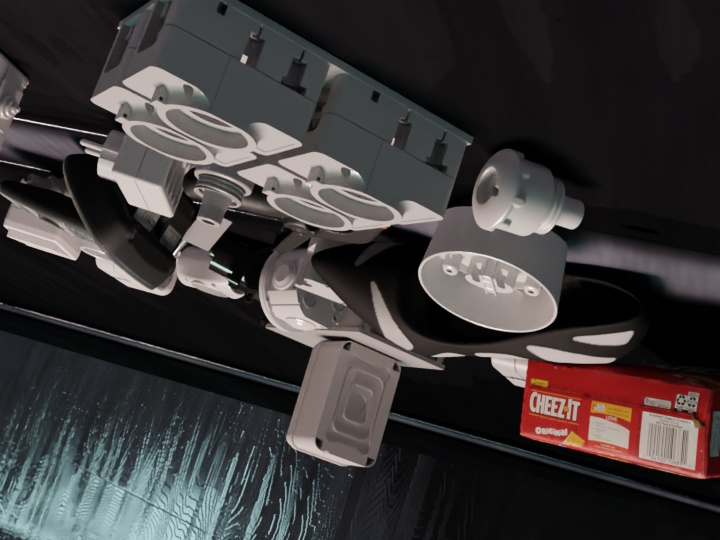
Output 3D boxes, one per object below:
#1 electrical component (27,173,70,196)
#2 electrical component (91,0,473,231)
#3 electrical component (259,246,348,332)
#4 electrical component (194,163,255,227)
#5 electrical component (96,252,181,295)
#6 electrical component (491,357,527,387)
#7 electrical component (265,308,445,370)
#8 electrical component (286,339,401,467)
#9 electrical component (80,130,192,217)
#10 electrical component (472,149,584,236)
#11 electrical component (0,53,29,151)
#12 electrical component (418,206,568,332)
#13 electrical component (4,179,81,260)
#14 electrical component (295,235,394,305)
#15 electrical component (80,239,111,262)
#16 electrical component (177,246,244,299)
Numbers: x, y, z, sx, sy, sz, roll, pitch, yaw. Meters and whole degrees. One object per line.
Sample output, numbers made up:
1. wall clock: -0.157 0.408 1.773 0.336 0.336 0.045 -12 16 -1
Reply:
1. electrical component: -0.293 -0.074 1.039 0.061 0.035 0.035 31 162 -38
2. electrical component: -0.046 -0.081 0.609 0.186 0.060 0.105 25 166 -28
3. electrical component: -0.049 0.017 0.986 0.051 0.080 0.080 -2 157 43
4. electrical component: -0.096 -0.062 0.756 0.043 0.062 0.043 17 167 4
5. electrical component: -0.239 -0.010 1.188 0.059 0.053 0.095 14 166 19
6. electrical component: 0.168 0.080 1.001 0.059 0.053 0.095 11 165 29
7. electrical component: -0.001 0.051 1.102 0.105 0.060 0.186 26 165 -30
8. electrical component: -0.017 0.132 1.063 0.078 0.113 0.057 26 162 -30
9. electrical component: -0.173 -0.082 0.811 0.076 0.047 0.083 18 167 1
10. electrical component: 0.099 -0.040 0.621 0.062 0.048 0.048 16 169 -21
11. electrical component: -0.283 -0.126 0.748 0.096 0.061 0.061 15 167 14
12. electrical component: 0.093 -0.002 0.741 0.099 0.064 0.099 17 167 4
13. electrical component: -0.330 -0.047 1.145 0.062 0.061 0.096 17 167 5
14. electrical component: 0.000 0.000 0.897 0.089 0.055 0.050 21 167 -12
15. electrical component: -0.251 -0.040 1.077 0.048 0.055 0.066 20 167 -6
16. electrical component: -0.142 0.007 1.150 0.077 0.044 0.079 9 164 37
